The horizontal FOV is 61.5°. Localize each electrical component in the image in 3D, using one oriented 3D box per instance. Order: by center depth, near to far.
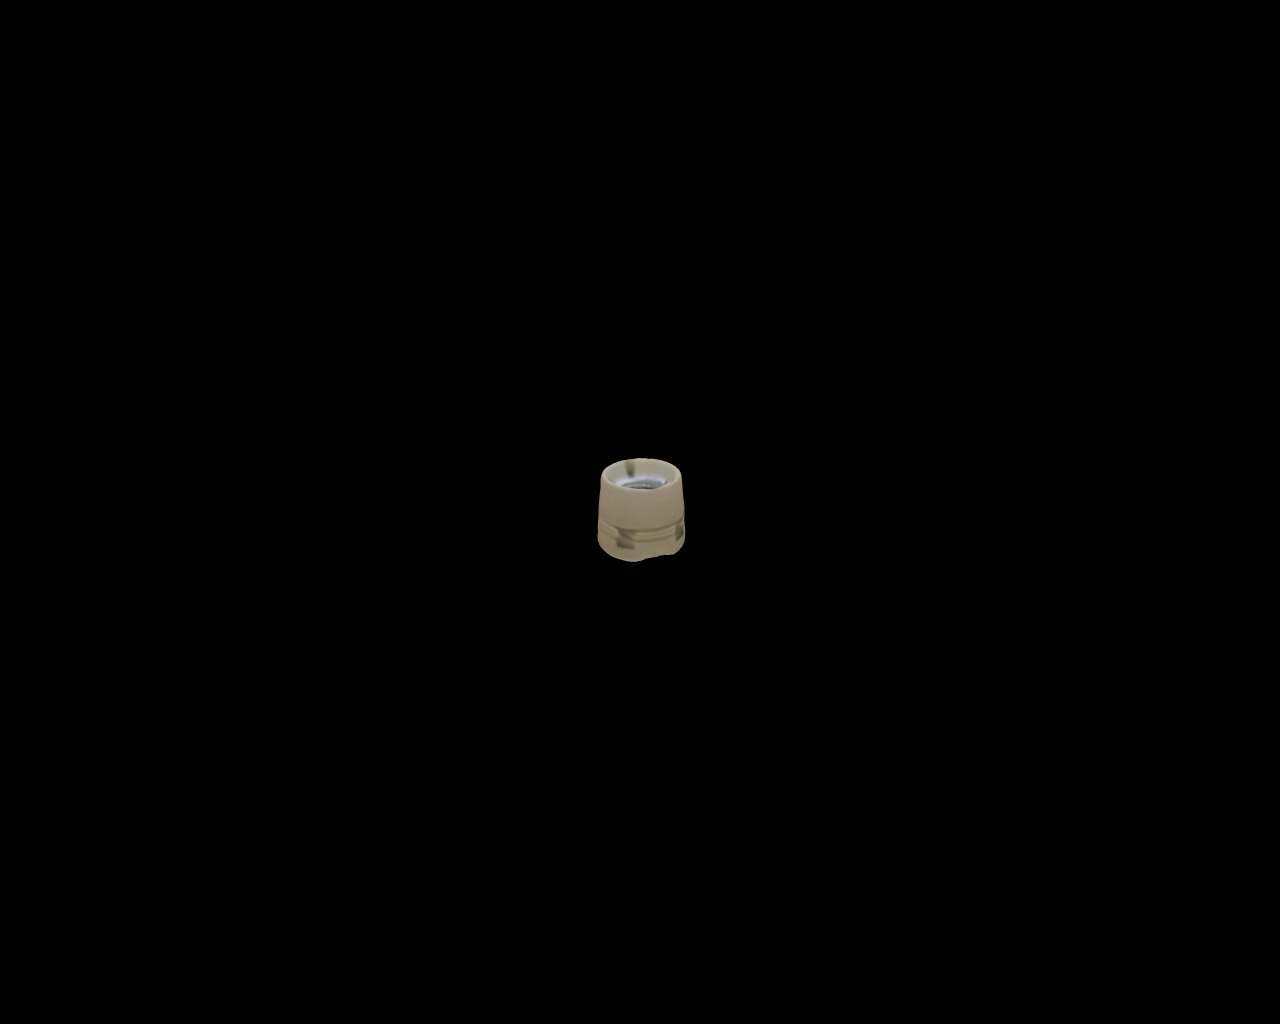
[{"bbox_3d":[0.001,-0.003,0.650,0.055,0.047,0.055,0,26,0],"label":"electrical component"}]
